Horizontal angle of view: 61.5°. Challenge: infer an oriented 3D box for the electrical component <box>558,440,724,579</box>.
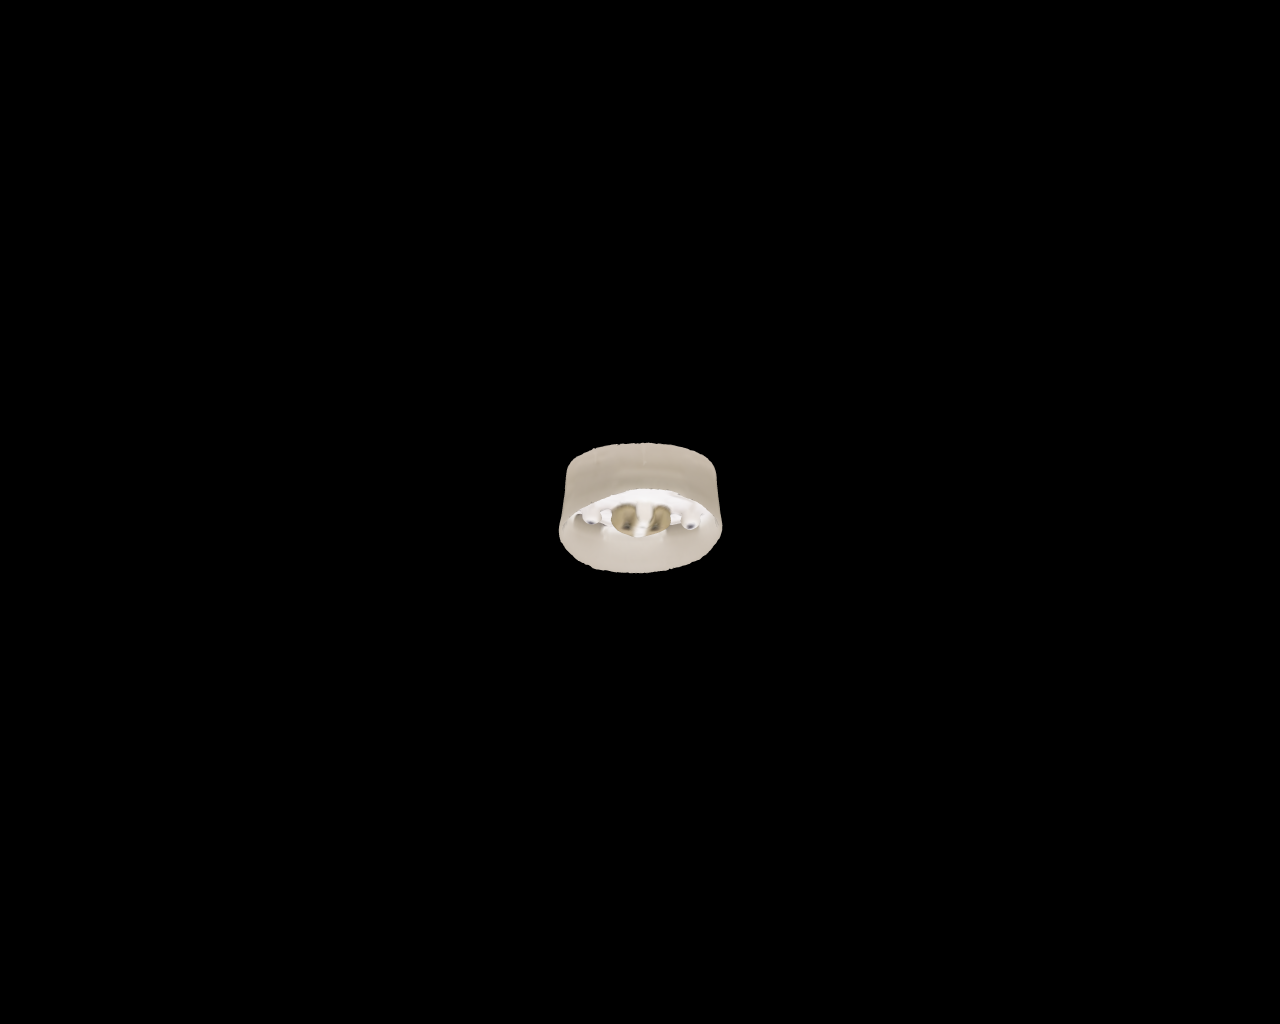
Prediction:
[{"bbox_3d":[0.001,-0.003,0.650,0.099,0.064,0.099,0,-18,0],"label":"electrical component"}]
